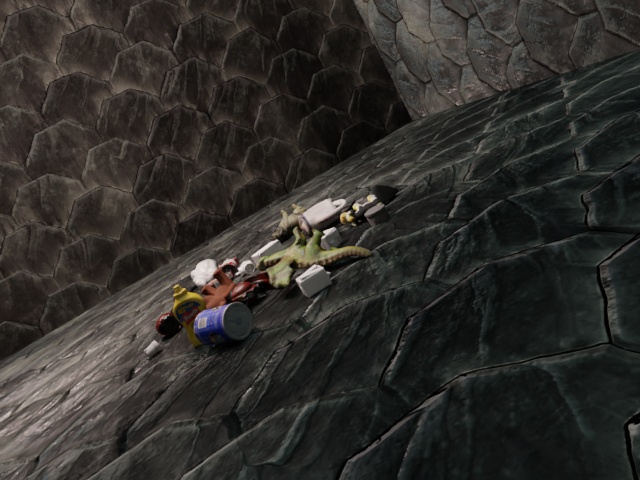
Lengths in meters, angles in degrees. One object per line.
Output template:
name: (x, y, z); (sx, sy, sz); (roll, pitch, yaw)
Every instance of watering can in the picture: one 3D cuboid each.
watering can: (0.007, -0.112, 2.224); (0.225, 0.103, 0.349); (-30, 11, -5)

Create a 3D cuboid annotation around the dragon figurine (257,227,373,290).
dragon figurine: (-0.052, 0.077, 1.604); (0.411, 0.120, 0.247); (8, 44, 48)

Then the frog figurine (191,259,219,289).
frog figurine: (-0.512, 0.154, 2.271); (0.137, 0.122, 0.161); (-3, 9, 22)
